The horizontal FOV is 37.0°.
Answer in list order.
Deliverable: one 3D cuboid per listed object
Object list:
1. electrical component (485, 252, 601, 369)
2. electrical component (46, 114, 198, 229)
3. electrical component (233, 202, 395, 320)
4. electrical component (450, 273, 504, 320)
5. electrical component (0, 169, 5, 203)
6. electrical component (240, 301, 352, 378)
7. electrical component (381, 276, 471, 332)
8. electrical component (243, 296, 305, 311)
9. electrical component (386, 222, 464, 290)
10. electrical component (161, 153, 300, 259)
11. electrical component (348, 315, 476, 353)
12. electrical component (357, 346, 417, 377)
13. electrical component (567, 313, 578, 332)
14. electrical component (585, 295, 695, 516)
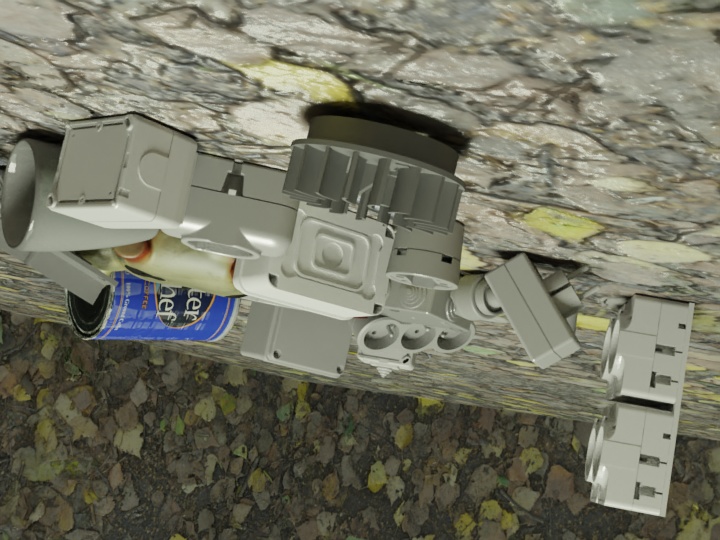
[{"bbox_3d":[0.157,0.024,0.870,0.076,0.083,0.047,-31,160,10],"label":"electrical component"},{"bbox_3d":[-0.159,-0.062,0.712,0.096,0.061,0.061,2,168,43],"label":"electrical component"},{"bbox_3d":[-0.036,-0.009,0.846,0.113,0.078,0.057,17,166,-33],"label":"electrical component"},{"bbox_3d":[0.116,0.024,0.984,0.043,0.043,0.062,17,167,-34],"label":"electrical component"},{"bbox_3d":[-0.307,-0.054,0.937,0.078,0.058,0.057,-14,158,26],"label":"electrical component"},{"bbox_3d":[-0.062,0.052,1.160,0.109,0.108,0.056,19,171,-41],"label":"electrical component"},{"bbox_3d":[0.057,0.025,1.044,0.100,0.048,0.100,7,170,35],"label":"electrical component"},{"bbox_3d":[-0.075,0.000,0.994,0.108,0.060,0.108,11,174,1],"label":"electrical component"},{"bbox_3d":[0.051,-0.014,0.811,0.055,0.047,0.055,10,171,2],"label":"electrical component"},{"bbox_3d":[-0.093,-0.043,0.761,0.095,0.059,0.054,12,171,-7],"label":"electrical component"},{"bbox_3d":[0.050,0.046,1.151,0.138,0.052,0.073,2,-140,-26],"label":"electrical component"},{"bbox_3d":[0.035,0.075,1.220,0.062,0.096,0.061,9,171,9],"label":"electrical component"},{"bbox_3d":[0.200,0.058,1.085,0.040,0.046,0.040,10,171,2],"label":"electrical component"},{"bbox_3d":[0.251,0.123,0.982,0.060,0.186,0.105,10,171,7],"label":"electrical component"}]
